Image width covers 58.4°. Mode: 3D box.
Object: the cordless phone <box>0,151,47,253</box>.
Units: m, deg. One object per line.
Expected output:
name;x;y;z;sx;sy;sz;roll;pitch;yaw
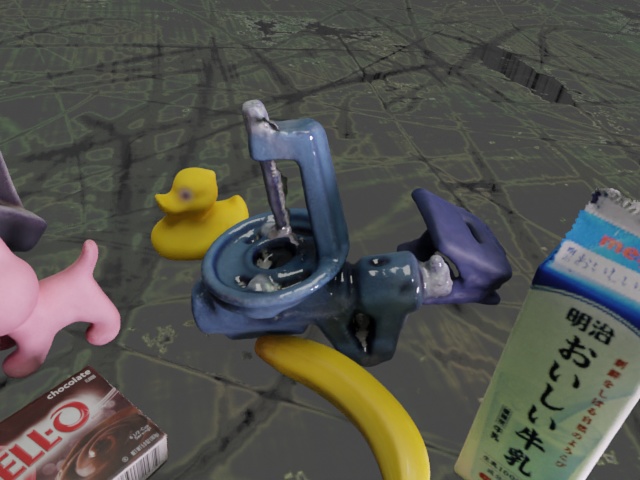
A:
cordless phone;-0.337;-0.071;0.512;0.147;0.185;0.094;16;37;11

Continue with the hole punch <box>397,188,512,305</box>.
hole punch;0.139;0.003;0.582;0.101;0.091;0.108;0;37;-10

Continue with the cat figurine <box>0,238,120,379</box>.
cat figurine;-0.226;0.041;0.441;0.128;0.118;0.067;-26;48;-37

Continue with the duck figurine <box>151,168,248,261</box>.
duck figurine;-0.122;-0.034;0.588;0.105;0.086;0.077;-18;43;-30

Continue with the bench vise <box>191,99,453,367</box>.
bench vise;0.001;-0.006;0.459;0.208;0.220;0.121;-4;38;-16
